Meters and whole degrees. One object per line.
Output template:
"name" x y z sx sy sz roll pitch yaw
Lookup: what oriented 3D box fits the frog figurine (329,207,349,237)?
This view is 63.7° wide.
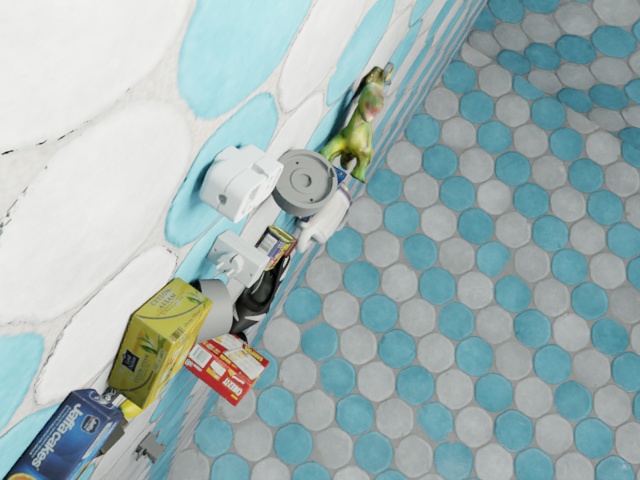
"frog figurine" 0.033 -0.069 1.676 0.156 0.123 0.140 86 18 -64

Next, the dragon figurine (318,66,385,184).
"dragon figurine" 0.095 -0.257 1.130 0.413 0.122 0.241 -80 -165 -80

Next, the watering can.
"watering can" 0.004 -0.070 1.393 0.226 0.104 0.344 -56 176 -12
